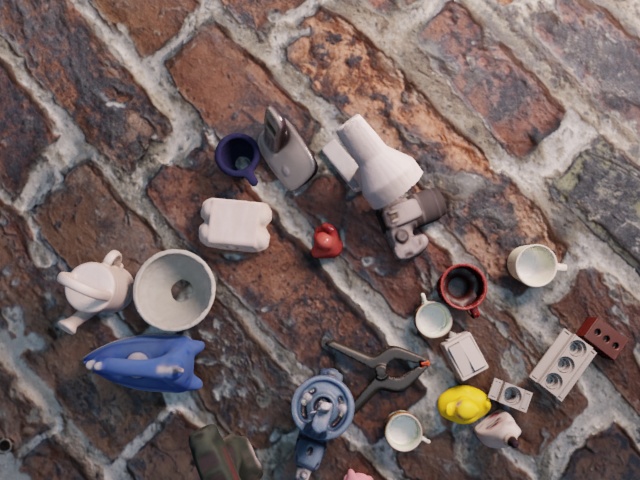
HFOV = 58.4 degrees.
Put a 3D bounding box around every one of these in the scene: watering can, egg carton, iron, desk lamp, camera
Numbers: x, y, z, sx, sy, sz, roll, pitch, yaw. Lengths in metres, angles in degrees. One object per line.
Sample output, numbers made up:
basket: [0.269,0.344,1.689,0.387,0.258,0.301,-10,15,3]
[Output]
watering can: [-0.445,0.101,1.120,0.101,0.194,0.173,6,84,2]
egg carton: [-0.176,-0.030,1.195,0.150,0.069,0.107,5,84,1]
iron: [-0.366,0.247,1.129,0.258,0.141,0.119,1,83,1]
desk lamp: [0.095,-0.154,1.133,0.118,0.213,0.203,-40,84,-3]
camera: [0.195,-0.042,1.176,0.137,0.101,0.143,-22,84,-2]

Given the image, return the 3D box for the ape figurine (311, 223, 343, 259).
ape figurine: [0.011,0.004,1.177,0.076,0.092,0.078,42,86,5]

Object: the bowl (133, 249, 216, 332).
bowl: [-0.291,0.104,1.178,0.167,0.075,0.167,0,83,1]

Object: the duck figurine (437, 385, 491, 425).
duck figurine: [0.292,0.333,1.140,0.104,0.086,0.077,-4,83,0]

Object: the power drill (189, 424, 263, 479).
power drill: [-0.164,0.449,1.071,0.075,0.208,0.229,-28,84,-2]

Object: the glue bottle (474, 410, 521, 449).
glue bottle: [0.348,0.369,1.091,0.078,0.173,0.037,-40,84,-3]

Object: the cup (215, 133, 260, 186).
cup: [-0.159,-0.157,1.196,0.091,0.095,0.118,-32,84,-3]

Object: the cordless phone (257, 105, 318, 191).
cordless phone: [-0.068,-0.187,1.153,0.094,0.185,0.147,-37,84,-3]

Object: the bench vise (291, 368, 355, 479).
bench vise: [0.006,0.355,1.074,0.121,0.220,0.207,-1,83,1]

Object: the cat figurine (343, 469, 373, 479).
cat figurine: [0.073,0.504,1.107,0.067,0.118,0.128,6,84,2]
